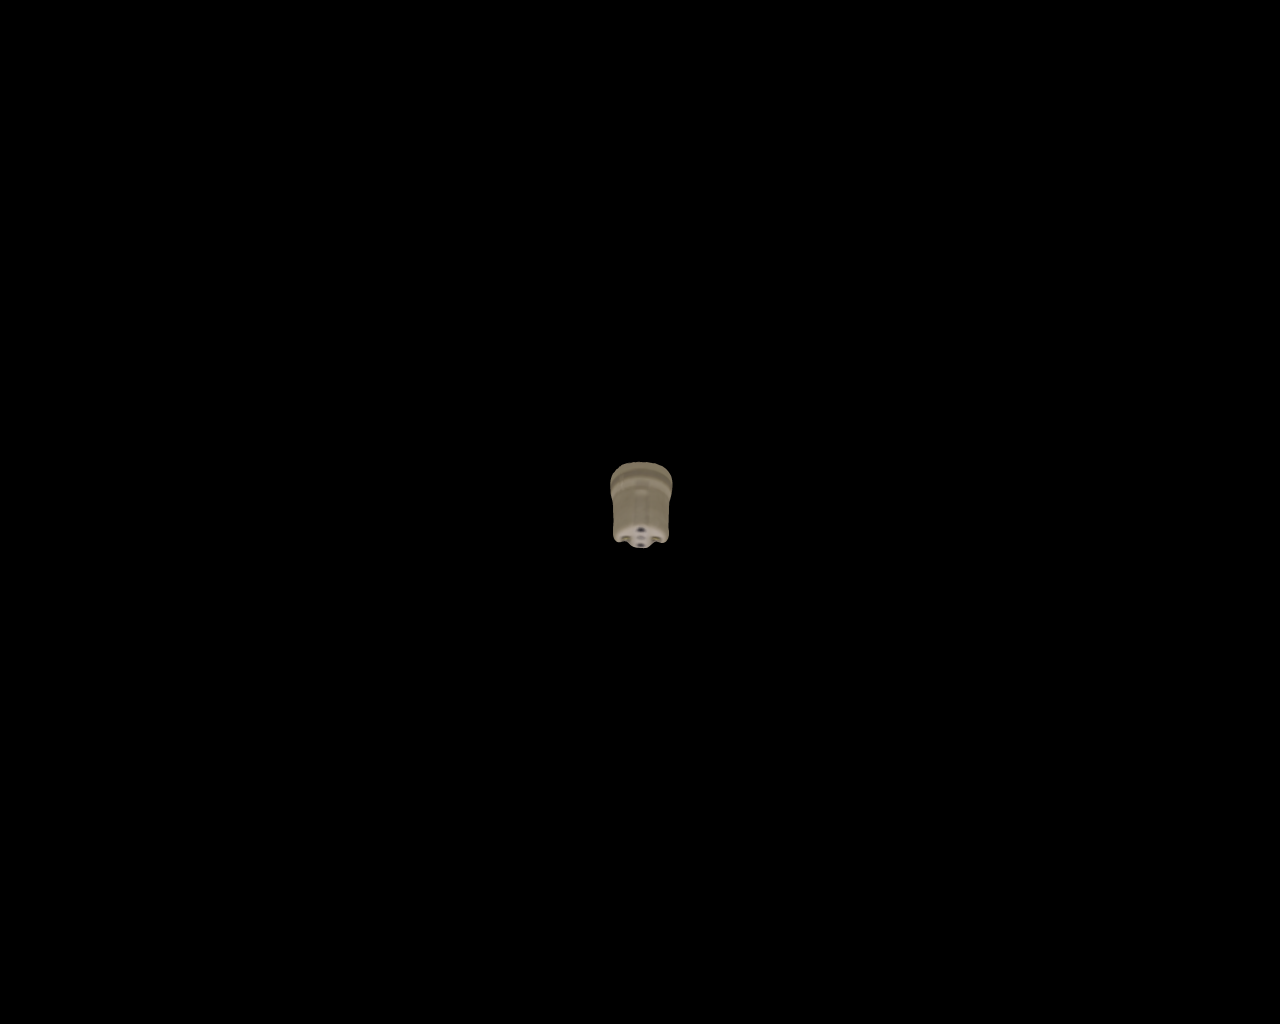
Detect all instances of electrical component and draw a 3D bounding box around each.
[{"bbox_3d":[0.001,-0.003,0.650,0.040,0.046,0.040,0,-35,0],"label":"electrical component"}]
